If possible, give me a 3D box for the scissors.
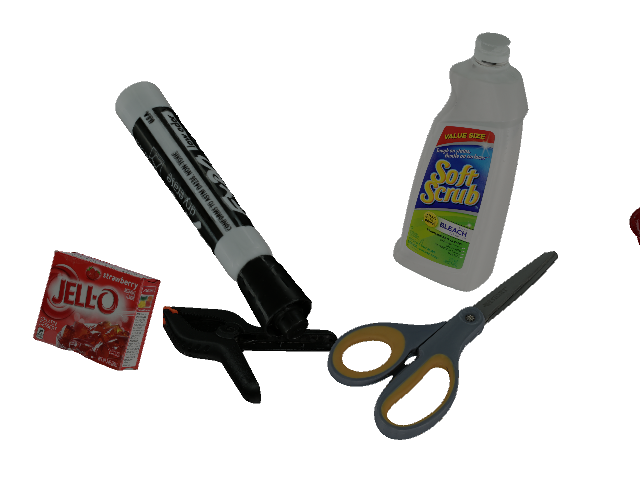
[{"bbox_3d":[0.080,0.053,0.724,0.096,0.016,0.201,23,48,20],"label":"scissors"}]

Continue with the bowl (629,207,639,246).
[{"bbox_3d":[0.412,0.010,1.146,0.162,0.055,0.162,-1,26,0],"label":"bowl"}]

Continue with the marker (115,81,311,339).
[{"bbox_3d":[-0.039,-0.012,0.380,0.020,0.020,0.121,0,44,-47],"label":"marker"}]

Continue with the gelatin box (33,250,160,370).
[{"bbox_3d":[-0.175,0.054,0.830,0.089,0.073,0.030,17,3,25],"label":"gelatin box"}]

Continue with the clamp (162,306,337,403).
[{"bbox_3d":[-0.106,0.122,1.235,0.210,0.036,0.164,14,25,24],"label":"clamp"}]

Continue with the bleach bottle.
[{"bbox_3d":[0.134,-0.076,1.002,0.103,0.251,0.068,26,40,26],"label":"bleach bottle"}]
